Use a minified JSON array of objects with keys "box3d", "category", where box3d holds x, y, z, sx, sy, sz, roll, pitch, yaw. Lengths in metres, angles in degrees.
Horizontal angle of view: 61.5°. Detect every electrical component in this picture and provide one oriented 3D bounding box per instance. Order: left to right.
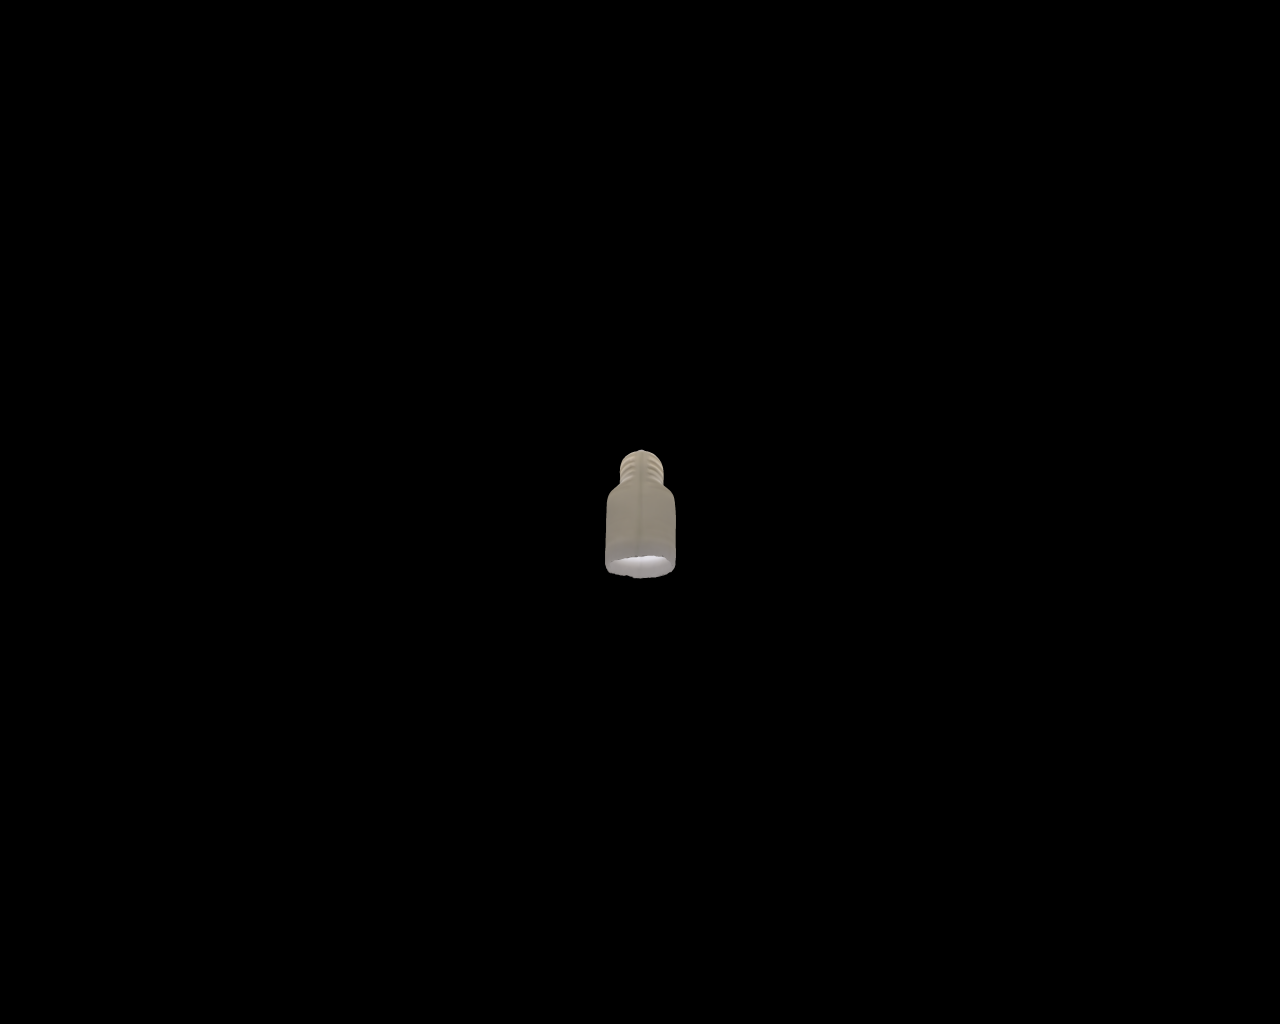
[{"box3d":[0.001,-0.003,0.650,0.043,0.081,0.043,0,-24,0],"category":"electrical component"}]
